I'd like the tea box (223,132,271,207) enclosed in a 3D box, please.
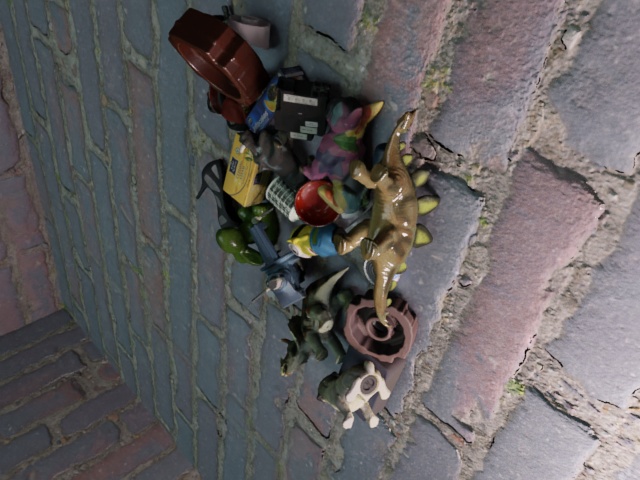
[{"bbox_3d":[-0.181,-0.182,1.381,0.098,0.068,0.169,37,126,28],"label":"tea box"}]

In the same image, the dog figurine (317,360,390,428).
[{"bbox_3d":[0.065,0.345,1.306,0.191,0.121,0.172,28,96,59],"label":"dog figurine"}]

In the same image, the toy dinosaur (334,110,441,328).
[{"bbox_3d":[0.134,-0.016,1.028,0.105,0.198,0.470,36,125,43],"label":"toy dinosaur"}]

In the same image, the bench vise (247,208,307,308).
[{"bbox_3d":[-0.116,0.048,1.355,0.129,0.223,0.240,-30,88,26],"label":"bench vise"}]

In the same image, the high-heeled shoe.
[{"bbox_3d":[-0.251,-0.112,1.547,0.249,0.086,0.145,41,109,0],"label":"high-heeled shoe"}]

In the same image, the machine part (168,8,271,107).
[{"bbox_3d":[-0.220,-0.402,1.191,0.202,0.087,0.200,32,173,28],"label":"machine part"}]

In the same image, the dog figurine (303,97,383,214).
[{"bbox_3d":[0.065,-0.181,1.095,0.191,0.108,0.219,52,138,14],"label":"dog figurine"}]

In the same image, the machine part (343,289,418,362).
[{"bbox_3d":[0.140,0.196,1.236,0.180,0.056,0.179,14,124,23],"label":"machine part"}]

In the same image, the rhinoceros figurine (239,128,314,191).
[{"bbox_3d":[-0.102,-0.195,1.255,0.190,0.073,0.112,39,133,-5],"label":"rhinoceros figurine"}]

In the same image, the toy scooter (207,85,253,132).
[{"bbox_3d":[-0.228,-0.362,1.348,0.184,0.075,0.135,39,135,34],"label":"toy scooter"}]

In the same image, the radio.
[{"bbox_3d":[0.121,0.344,1.366,0.131,0.073,0.229,40,135,27],"label":"radio"}]

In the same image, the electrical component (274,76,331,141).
[{"bbox_3d":[-0.038,-0.273,1.140,0.115,0.058,0.134,12,142,3],"label":"electrical component"}]

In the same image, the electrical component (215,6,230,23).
[{"bbox_3d":[-0.231,-0.499,1.295,0.078,0.045,0.102,-20,100,23],"label":"electrical component"}]

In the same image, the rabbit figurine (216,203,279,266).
[{"bbox_3d":[-0.205,-0.009,1.448,0.121,0.170,0.158,8,117,47],"label":"rabbit figurine"}]

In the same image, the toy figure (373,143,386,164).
[{"bbox_3d":[0.135,-0.117,1.087,0.058,0.064,0.154,5,122,14],"label":"toy figure"}]

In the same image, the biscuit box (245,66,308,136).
[{"bbox_3d":[-0.100,-0.312,1.237,0.059,0.063,0.202,59,142,7],"label":"biscuit box"}]

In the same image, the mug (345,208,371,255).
[{"bbox_3d":[0.112,-0.004,1.149,0.107,0.109,0.081,47,134,-1],"label":"mug"}]

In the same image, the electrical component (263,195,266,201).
[{"bbox_3d":[-0.174,-0.136,1.457,0.094,0.021,0.063,6,115,47],"label":"electrical component"}]

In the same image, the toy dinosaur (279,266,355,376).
[{"bbox_3d":[-0.002,0.186,1.383,0.192,0.131,0.404,44,129,42],"label":"toy dinosaur"}]

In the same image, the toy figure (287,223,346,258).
[{"bbox_3d":[0.000,-0.002,1.291,0.180,0.089,0.082,-10,120,48],"label":"toy figure"}]
